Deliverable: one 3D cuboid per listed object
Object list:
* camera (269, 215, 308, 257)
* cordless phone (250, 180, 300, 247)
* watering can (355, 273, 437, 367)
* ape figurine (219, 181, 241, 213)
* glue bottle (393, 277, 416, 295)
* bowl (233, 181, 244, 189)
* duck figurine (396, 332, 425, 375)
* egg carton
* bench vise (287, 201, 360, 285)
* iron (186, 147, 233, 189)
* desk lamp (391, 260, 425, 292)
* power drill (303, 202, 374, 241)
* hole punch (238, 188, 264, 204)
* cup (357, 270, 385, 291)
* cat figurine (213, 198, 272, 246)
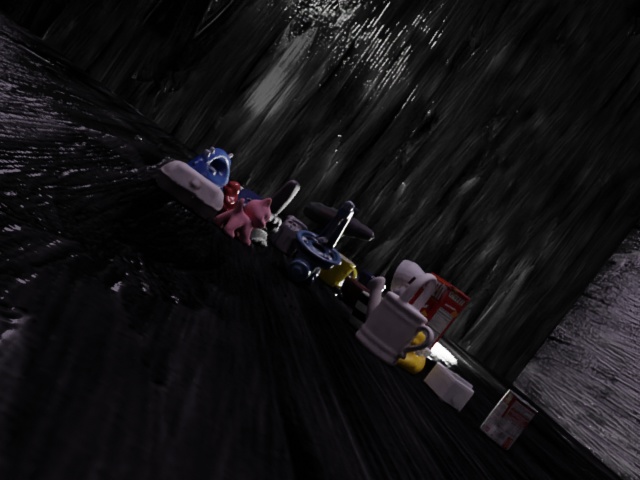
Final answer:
[{"bbox_3d":[-0.070,-0.002,1.707,0.137,0.101,0.143,36,2,-14],"label":"camera"},{"bbox_3d":[-0.131,-0.085,1.417,0.094,0.185,0.148,37,2,16],"label":"cordless phone"},{"bbox_3d":[0.159,0.141,1.146,0.172,0.194,0.101,37,2,12],"label":"watering can"},{"bbox_3d":[-0.241,-0.113,1.479,0.076,0.092,0.077,35,3,-32],"label":"ape figurine"},{"bbox_3d":[0.227,0.177,1.675,0.037,0.173,0.077,35,3,-42],"label":"glue bottle"},{"bbox_3d":[-0.222,-0.103,1.763,0.167,0.074,0.167,37,2,-1],"label":"bowl"},{"bbox_3d":[0.191,0.229,1.224,0.105,0.086,0.077,36,2,-15],"label":"duck figurine"},{"bbox_3d":[-0.274,-0.110,1.223,0.150,0.069,0.107,36,2,-13],"label":"egg carton"},{"bbox_3d":[0.003,-0.002,1.338,0.122,0.219,0.207,36,2,-12],"label":"bench vise"},{"bbox_3d":[-0.305,-0.196,1.554,0.118,0.141,0.258,37,2,4],"label":"iron"},{"bbox_3d":[0.283,0.191,1.732,0.202,0.213,0.118,38,3,29],"label":"desk lamp"},{"bbox_3d":[0.023,-0.004,1.783,0.229,0.208,0.076,37,2,11],"label":"power drill"},{"bbox_3d":[-0.193,-0.082,1.591,0.109,0.091,0.101,36,2,-12],"label":"hole punch"},{"bbox_3d":[0.156,0.163,1.869,0.091,0.095,0.118,38,3,31],"label":"cup"},{"bbox_3d":[-0.158,-0.055,1.271,0.067,0.117,0.128,38,3,27],"label":"cat figurine"}]
